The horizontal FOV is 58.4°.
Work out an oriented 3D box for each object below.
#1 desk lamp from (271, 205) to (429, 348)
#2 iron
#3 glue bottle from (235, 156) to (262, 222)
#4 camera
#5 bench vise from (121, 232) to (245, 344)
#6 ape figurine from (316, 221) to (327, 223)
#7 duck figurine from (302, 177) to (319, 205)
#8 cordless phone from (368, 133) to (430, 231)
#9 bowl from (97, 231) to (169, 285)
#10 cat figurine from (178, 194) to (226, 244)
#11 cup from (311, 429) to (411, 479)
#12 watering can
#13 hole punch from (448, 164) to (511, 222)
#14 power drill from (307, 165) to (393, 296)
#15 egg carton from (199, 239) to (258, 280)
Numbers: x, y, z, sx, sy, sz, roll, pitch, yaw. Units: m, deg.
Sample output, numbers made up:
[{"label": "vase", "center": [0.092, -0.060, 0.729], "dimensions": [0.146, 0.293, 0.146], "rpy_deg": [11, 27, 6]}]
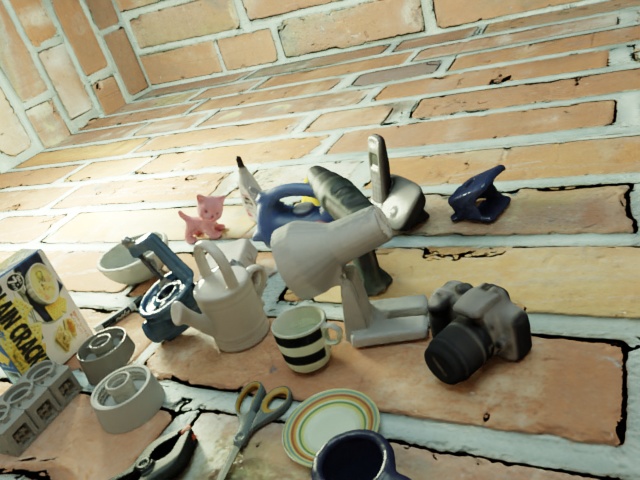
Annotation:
[{"label": "desk lamp", "center": [0.049, 0.053, 0.884], "dimensions": [0.203, 0.214, 0.118], "rpy_deg": [-10, 29, 14]}, {"label": "iron", "center": [-0.028, -0.067, 1.222], "dimensions": [0.257, 0.142, 0.119], "rpy_deg": [-7, 30, 20]}, {"label": "glue bottle", "center": [-0.169, -0.123, 1.374], "dimensions": [0.077, 0.173, 0.037], "rpy_deg": [13, 41, 45]}, {"label": "camera", "center": [0.196, 0.123, 0.793], "dimensions": [0.137, 0.101, 0.142], "rpy_deg": [-33, 31, -27]}, {"label": "bench vise", "center": [-0.251, 0.062, 1.036], "dimensions": [0.208, 0.220, 0.121], "rpy_deg": [-30, 30, -21]}, {"label": "ape figurine", "center": [0.010, 0.004, 1.126], "dimensions": [0.076, 0.092, 0.077], "rpy_deg": [-23, 28, -9]}, {"label": "duck figurine", "center": [-0.014, -0.117, 1.364], "dimensions": [0.078, 0.086, 0.104], "rpy_deg": [-27, 29, -16]}, {"label": "cordless phone", "center": [0.145, -0.120, 1.170], "dimensions": [0.094, 0.185, 0.147], "rpy_deg": [-28, 30, -19]}, {"label": "bowl", "center": [-0.413, 0.052, 1.306], "dimensions": [0.167, 0.075, 0.167], "rpy_deg": [-14, 28, 8]}, {"label": "cat figurine", "center": [-0.282, -0.062, 1.389], "dimensions": [0.127, 0.118, 0.067], "rpy_deg": [-12, 29, 12]}, {"label": "cup", "center": [0.057, 0.271, 0.614], "dimensions": [0.117, 0.095, 0.092], "rpy_deg": [4, 35, 36]}, {"label": "watering can", "center": [-0.166, 0.090, 0.963], "dimensions": [0.100, 0.194, 0.173], "rpy_deg": [0, 33, 30]}, {"label": "hole punch", "center": [0.309, -0.095, 1.130], "dimensions": [0.100, 0.091, 0.109], "rpy_deg": [9, 38, 41]}, {"label": "power drill", "center": [0.054, -0.014, 1.007], "dimensions": [0.076, 0.209, 0.228], "rpy_deg": [-26, 29, -15]}, {"label": "egg carton", "center": [-0.184, 0.058, 1.167], "dimensions": [0.107, 0.069, 0.150], "rpy_deg": [-12, 28, 10]}]
